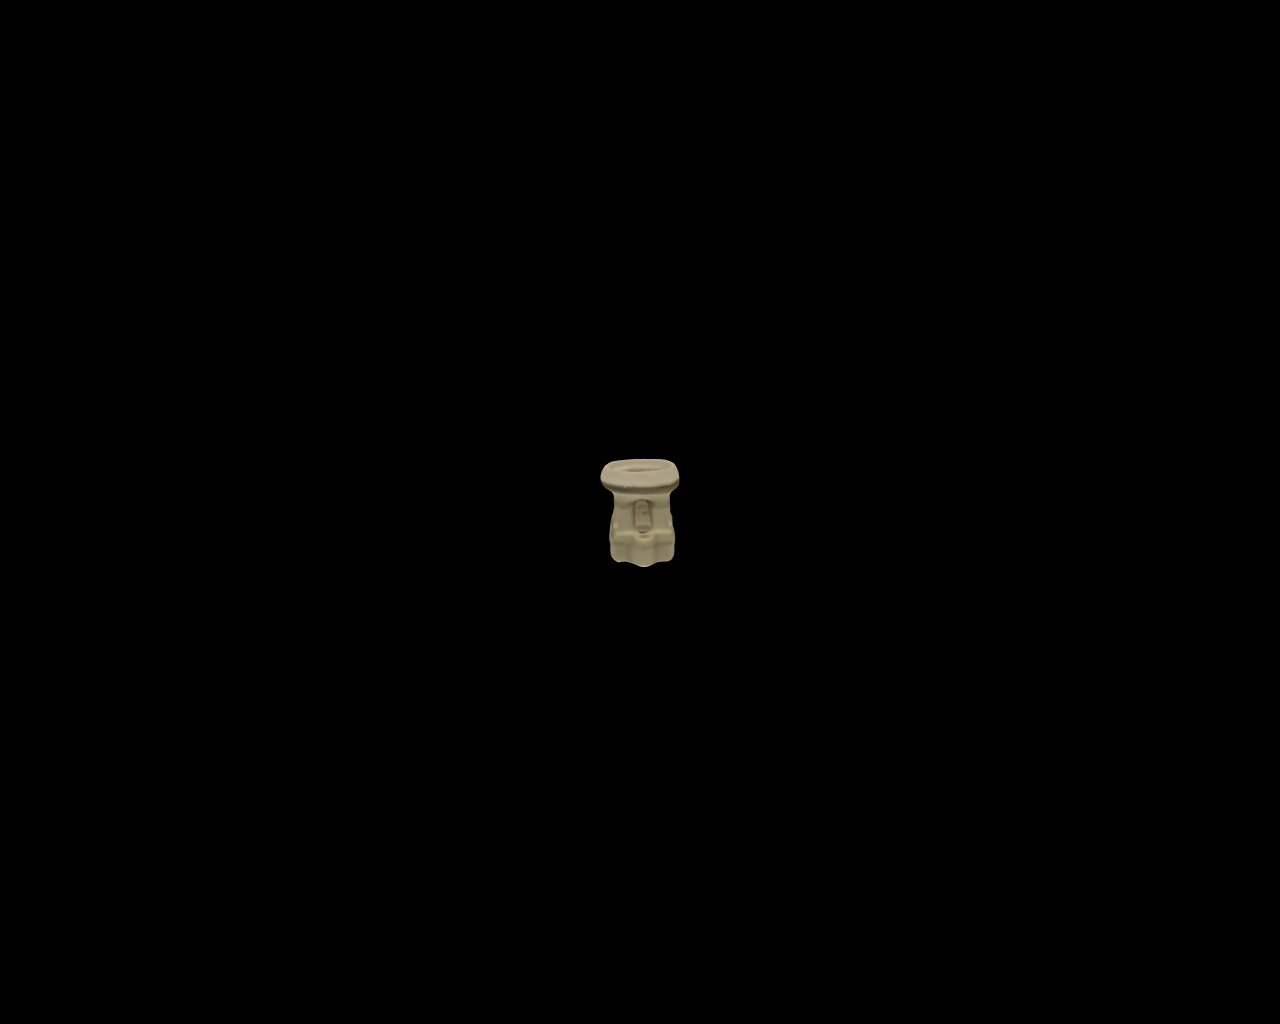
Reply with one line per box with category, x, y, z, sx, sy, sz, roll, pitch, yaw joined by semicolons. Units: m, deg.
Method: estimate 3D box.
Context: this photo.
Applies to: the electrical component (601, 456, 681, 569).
electrical component;0.001;-0.003;0.650;0.048;0.055;0.066;-1;16;-3
